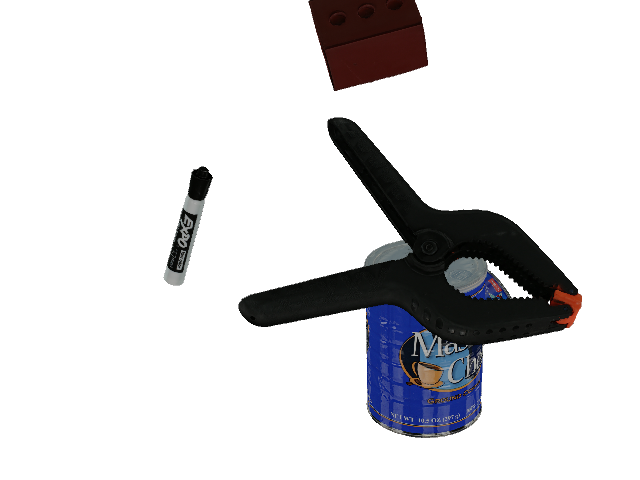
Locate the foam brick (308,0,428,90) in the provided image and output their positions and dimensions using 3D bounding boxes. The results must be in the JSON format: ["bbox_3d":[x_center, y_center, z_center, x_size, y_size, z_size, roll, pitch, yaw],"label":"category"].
[{"bbox_3d":[0.037,-0.157,0.807,0.078,0.053,0.051,-15,-33,2],"label":"foam brick"}]

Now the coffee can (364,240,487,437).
[{"bbox_3d":[0.090,0.082,0.918,0.103,0.140,0.103,-2,24,1],"label":"coffee can"}]

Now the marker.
[{"bbox_3d":[-0.118,-0.013,0.952,0.020,0.121,0.020,14,31,-9],"label":"marker"}]

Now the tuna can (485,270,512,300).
[{"bbox_3d":[0.195,0.075,1.256,0.033,0.086,0.086,-30,7,-12],"label":"tuna can"}]

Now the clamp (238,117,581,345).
[{"bbox_3d":[0.061,0.019,0.693,0.210,0.164,0.036,26,-24,14],"label":"clamp"}]
